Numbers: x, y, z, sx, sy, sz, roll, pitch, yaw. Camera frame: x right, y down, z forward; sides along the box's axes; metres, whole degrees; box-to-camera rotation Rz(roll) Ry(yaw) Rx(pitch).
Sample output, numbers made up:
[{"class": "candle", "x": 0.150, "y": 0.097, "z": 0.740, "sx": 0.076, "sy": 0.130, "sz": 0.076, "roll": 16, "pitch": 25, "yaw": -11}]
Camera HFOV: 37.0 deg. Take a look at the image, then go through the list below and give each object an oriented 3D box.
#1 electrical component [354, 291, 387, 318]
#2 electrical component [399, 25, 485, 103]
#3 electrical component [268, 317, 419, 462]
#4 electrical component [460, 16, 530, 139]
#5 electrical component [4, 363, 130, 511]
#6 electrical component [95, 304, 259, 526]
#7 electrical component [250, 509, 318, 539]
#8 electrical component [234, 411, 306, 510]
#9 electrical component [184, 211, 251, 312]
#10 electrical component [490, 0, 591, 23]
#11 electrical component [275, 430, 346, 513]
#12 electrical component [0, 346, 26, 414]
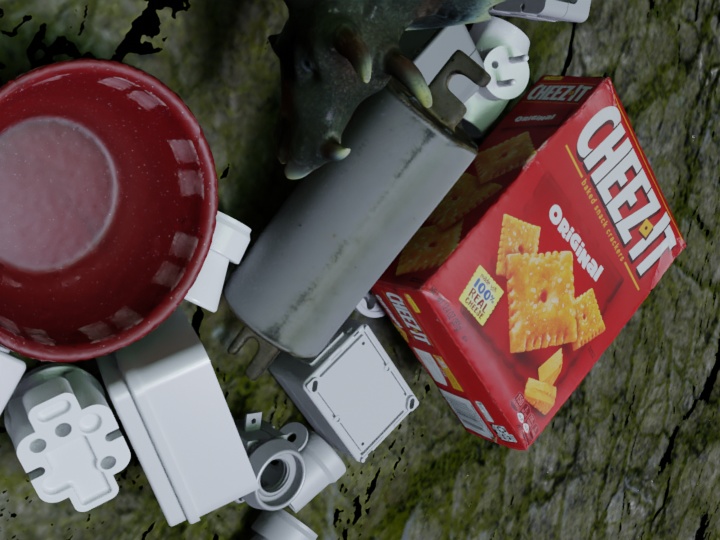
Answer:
[{"class": "electrical component", "x": 0.000, "y": 0.000, "z": 0.739, "sx": 0.055, "sy": 0.047, "sz": 0.055, "roll": -15, "pitch": 113, "yaw": -38}, {"class": "electrical component", "x": 0.029, "y": -0.121, "z": 0.715, "sx": 0.096, "sy": 0.062, "sz": 0.061, "roll": -49, "pitch": 130, "yaw": -19}, {"class": "electrical component", "x": -0.017, "y": 0.074, "z": 0.744, "sx": 0.062, "sy": 0.061, "sz": 0.096, "roll": -44, "pitch": 121, "yaw": -19}, {"class": "electrical component", "x": 0.093, "y": -0.137, "z": 0.757, "sx": 0.043, "sy": 0.079, "sz": 0.077, "roll": 30, "pitch": 83, "yaw": -22}, {"class": "electrical component", "x": -0.167, "y": 0.088, "z": 0.604, "sx": 0.058, "sy": 0.057, "sz": 0.078, "roll": -26, "pitch": 124, "yaw": -16}, {"class": "electrical component", "x": -0.111, "y": 0.085, "z": 0.642, "sx": 0.057, "sy": 0.078, "sz": 0.113, "roll": -24, "pitch": 120, "yaw": -13}, {"class": "electrical component", "x": -0.062, "y": 0.197, "z": 0.750, "sx": 0.055, "sy": 0.045, "sz": 0.045, "roll": -54, "pitch": 132, "yaw": -15}, {"class": "electrical component", "x": -0.069, "y": 0.129, "z": 0.714, "sx": 0.048, "sy": 0.055, "sz": 0.066, "roll": -3, "pitch": 106, "yaw": -41}, {"class": "electrical component", "x": -0.096, "y": -0.008, "z": 0.652, "sx": 0.045, "sy": 0.045, "sz": 0.055, "roll": 31, "pitch": 82, "yaw": -43}, {"class": "electrical component", "x": 0.115, "y": -0.202, "z": 0.746, "sx": 0.056, "sy": 0.089, "sz": 0.050, "roll": -2, "pitch": 105, "yaw": -42}, {"class": "electrical component", "x": -0.039, "y": 0.142, "z": 0.757, "sx": 0.046, "sy": 0.040, "sz": 0.040, "roll": -42, "pitch": 128, "yaw": -18}, {"class": "electrical component", "x": -0.233, "y": 0.064, "z": 0.549, "sx": 0.100, "sy": 0.048, "sz": 0.099, "roll": 36, "pitch": 77, "yaw": -44}]
